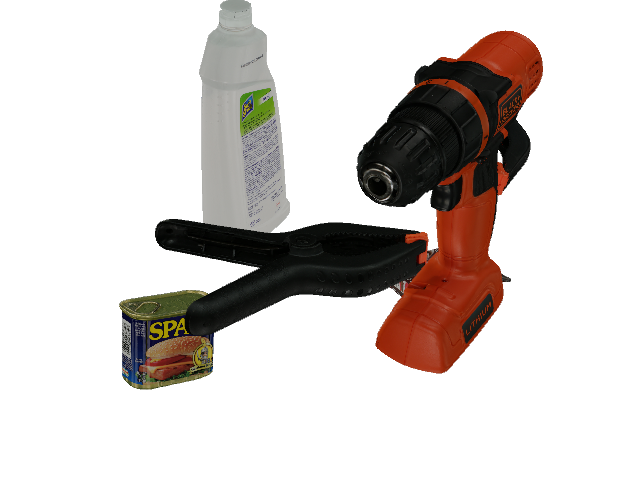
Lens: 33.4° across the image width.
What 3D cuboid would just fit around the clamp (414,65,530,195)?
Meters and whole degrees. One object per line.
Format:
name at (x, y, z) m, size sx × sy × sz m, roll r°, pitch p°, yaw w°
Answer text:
clamp at (0.149, -0.114, 1.033) m, size 0.120 × 0.039 × 0.171 m, roll 4°, pitch 44°, yaw 4°

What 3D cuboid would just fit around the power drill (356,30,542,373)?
power drill at (0.074, -0.015, 0.638) m, size 0.057 × 0.188 × 0.184 m, roll 22°, pitch 39°, yaw 25°

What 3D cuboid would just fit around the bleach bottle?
bleach bottle at (-0.076, -0.119, 1.061) m, size 0.068 × 0.251 × 0.102 m, roll 20°, pitch 39°, yaw 23°

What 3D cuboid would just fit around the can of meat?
can of meat at (-0.161, 0.105, 1.132) m, size 0.101 × 0.084 × 0.058 m, roll -8°, pitch 19°, yaw -34°

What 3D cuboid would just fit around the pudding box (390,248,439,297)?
pudding box at (0.158, 0.049, 1.536) m, size 0.113 × 0.039 × 0.090 m, roll -15°, pitch 24°, yaw -18°

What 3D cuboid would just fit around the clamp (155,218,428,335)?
clamp at (-0.022, 0.013, 0.813) m, size 0.209 × 0.036 × 0.165 m, roll -8°, pitch 27°, yaw -21°
